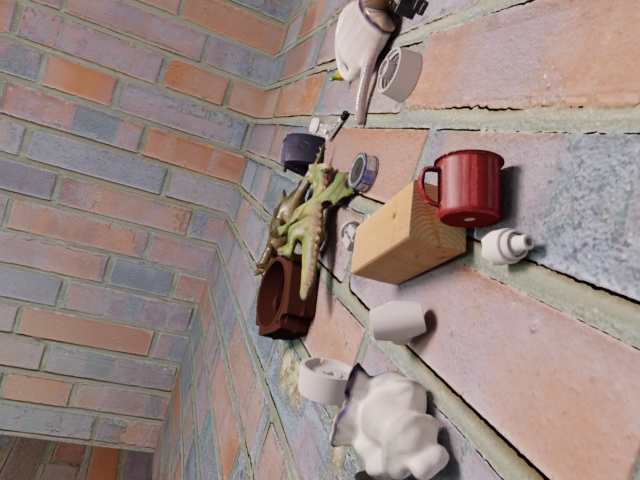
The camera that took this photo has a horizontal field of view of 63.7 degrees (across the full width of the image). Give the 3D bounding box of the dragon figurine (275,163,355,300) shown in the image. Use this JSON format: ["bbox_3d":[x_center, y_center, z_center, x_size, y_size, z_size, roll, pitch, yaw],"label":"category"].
[{"bbox_3d":[0.004,-0.062,1.230,0.239,0.121,0.419,-56,25,24],"label":"dragon figurine"}]

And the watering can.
[{"bbox_3d":[0.111,-0.472,1.269,0.220,0.104,0.355,-49,44,50],"label":"watering can"}]

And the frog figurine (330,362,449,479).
[{"bbox_3d":[0.107,0.253,0.690,0.160,0.120,0.140,13,56,38],"label":"frog figurine"}]
